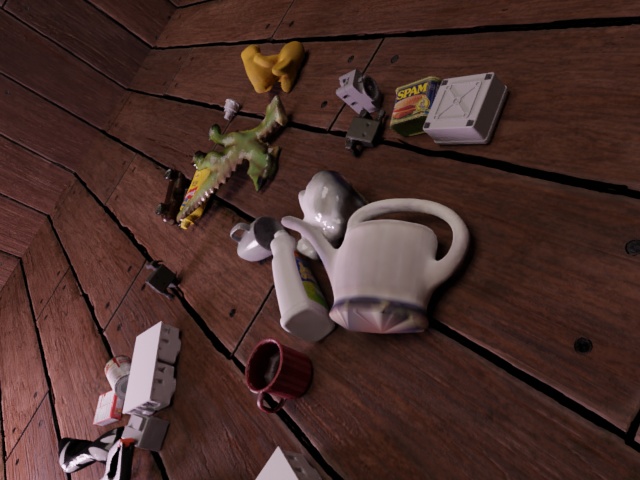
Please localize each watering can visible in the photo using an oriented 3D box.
[{"bbox_3d":[0.066,0.038,0.831,0.347,0.102,0.229,-3,61,31],"label":"watering can"}]

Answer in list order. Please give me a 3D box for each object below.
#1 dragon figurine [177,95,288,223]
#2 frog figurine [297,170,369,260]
[{"bbox_3d":[-0.212,-0.194,1.341,0.245,0.121,0.412,22,83,45],"label":"dragon figurine"},{"bbox_3d":[0.003,-0.049,0.977,0.159,0.121,0.139,-43,57,0],"label":"frog figurine"}]
